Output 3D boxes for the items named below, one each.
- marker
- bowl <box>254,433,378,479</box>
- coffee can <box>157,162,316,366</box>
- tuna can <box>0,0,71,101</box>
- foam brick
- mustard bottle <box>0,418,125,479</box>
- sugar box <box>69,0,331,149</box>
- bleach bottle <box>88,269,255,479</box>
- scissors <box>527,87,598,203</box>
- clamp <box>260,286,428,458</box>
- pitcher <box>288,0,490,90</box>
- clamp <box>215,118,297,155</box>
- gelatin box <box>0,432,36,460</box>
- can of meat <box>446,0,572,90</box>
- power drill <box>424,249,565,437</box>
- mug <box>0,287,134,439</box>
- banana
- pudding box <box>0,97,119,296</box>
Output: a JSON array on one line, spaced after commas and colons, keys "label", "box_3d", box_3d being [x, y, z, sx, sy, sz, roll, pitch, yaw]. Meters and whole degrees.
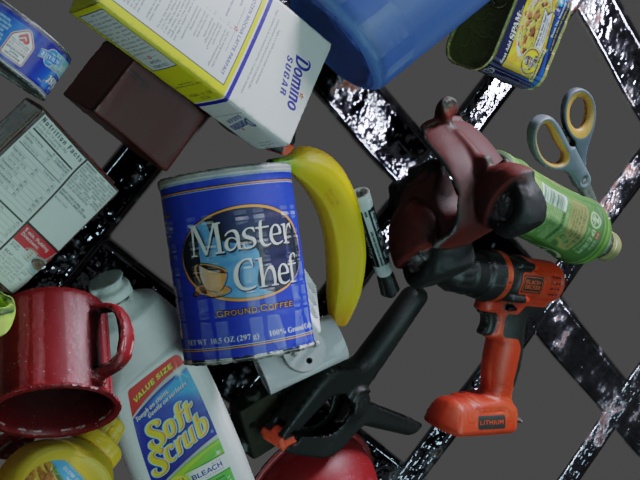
[{"label": "marker", "box_3d": [0.051, 0.005, 0.978, 0.020, 0.020, 0.121, -34, 126, -21]}, {"label": "bowl", "box_3d": [0.003, 0.265, 1.035, 0.161, 0.055, 0.162, -16, 119, -32]}, {"label": "coffee can", "box_3d": [-0.063, 0.018, 0.811, 0.102, 0.103, 0.140, -8, 90, -35]}, {"label": "tuna can", "box_3d": [-0.203, -0.128, 0.682, 0.086, 0.086, 0.033, 40, 82, -41]}, {"label": "foam brick", "box_3d": [-0.133, -0.097, 0.772, 0.053, 0.051, 0.078, -54, 131, -7]}, {"label": "mustard bottle", "box_3d": [-0.204, 0.203, 0.776, 0.096, 0.058, 0.191, 58, 48, -26]}, {"label": "sugar box", "box_3d": [-0.078, -0.147, 0.744, 0.176, 0.048, 0.093, 37, 67, -36]}, {"label": "bleach bottle", "box_3d": [-0.133, 0.136, 0.868, 0.102, 0.068, 0.251, -25, 119, -8]}, {"label": "scissors", "box_3d": [0.279, -0.084, 1.114, 0.201, 0.016, 0.096, 35, 87, -41]}, {"label": "clamp", "box_3d": [0.032, 0.135, 0.998, 0.209, 0.036, 0.164, -14, 116, -43]}, {"label": "pitcher", "box_3d": [0.089, -0.239, 0.830, 0.242, 0.145, 0.149, -43, 87, -10]}, {"label": "clamp", "box_3d": [-0.053, -0.147, 0.820, 0.120, 0.039, 0.171, -40, 127, -11]}, {"label": "gelatin box", "box_3d": [-0.249, 0.123, 0.796, 0.089, 0.030, 0.073, 21, 96, -41]}, {"label": "can of meat", "box_3d": [0.172, -0.192, 0.958, 0.083, 0.058, 0.102, 13, 102, -42]}, {"label": "power drill", "box_3d": [0.164, 0.102, 1.072, 0.184, 0.057, 0.188, 7, 101, -41]}, {"label": "mug", "box_3d": [-0.180, 0.081, 0.753, 0.117, 0.081, 0.093, -25, 147, 24]}, {"label": "banana", "box_3d": [0.007, -0.012, 0.926, 0.069, 0.037, 0.197, -36, 129, -17]}, {"label": "pudding box", "box_3d": [-0.212, -0.029, 0.752, 0.113, 0.039, 0.090, -48, 130, -13]}]
